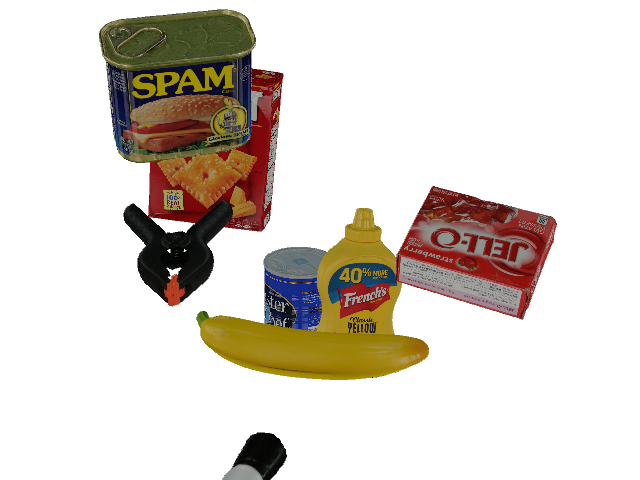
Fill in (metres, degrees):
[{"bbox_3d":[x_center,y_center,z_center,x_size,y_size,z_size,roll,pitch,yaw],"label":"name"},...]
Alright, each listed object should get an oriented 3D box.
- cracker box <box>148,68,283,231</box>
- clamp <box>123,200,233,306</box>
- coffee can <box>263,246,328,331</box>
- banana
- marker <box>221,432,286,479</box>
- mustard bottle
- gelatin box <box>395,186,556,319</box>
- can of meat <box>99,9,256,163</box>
[{"bbox_3d":[-0.144,-0.127,1.447,0.164,0.214,0.072,8,23,5],"label":"cracker box"},{"bbox_3d":[-0.144,0.006,1.139,0.120,0.039,0.171,-12,38,-7],"label":"clamp"},{"bbox_3d":[-0.030,0.092,1.524,0.103,0.140,0.103,1,22,-1],"label":"coffee can"},{"bbox_3d":[-0.015,0.082,0.851,0.198,0.037,0.069,9,29,11],"label":"banana"},{"bbox_3d":[-0.041,0.111,0.413,0.020,0.020,0.121,0,23,21],"label":"marker"},{"bbox_3d":[0.043,0.058,1.204,0.096,0.192,0.058,1,14,-12],"label":"mustard bottle"},{"bbox_3d":[0.103,0.006,0.703,0.089,0.030,0.073,16,46,16],"label":"gelatin box"},{"bbox_3d":[-0.097,-0.105,0.735,0.102,0.084,0.057,-8,44,-13],"label":"can of meat"}]
